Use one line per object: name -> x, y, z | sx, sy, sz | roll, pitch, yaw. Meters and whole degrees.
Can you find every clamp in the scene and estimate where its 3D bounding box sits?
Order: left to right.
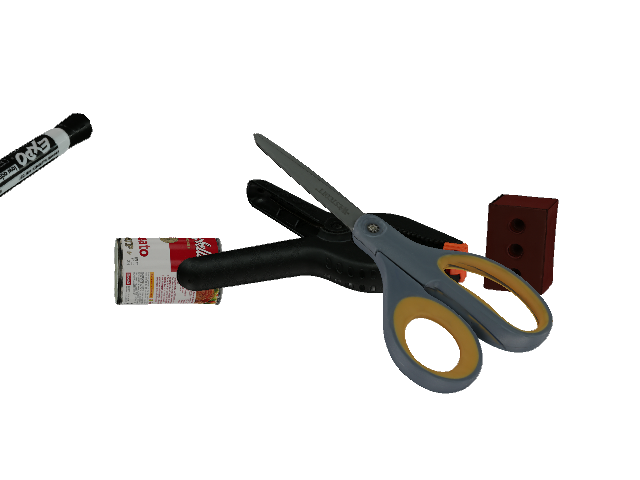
clamp -> 0.010, -0.001, 0.832 | 0.210, 0.036, 0.164 | 4, 29, 9

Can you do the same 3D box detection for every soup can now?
soup can -> -0.152, 0.031, 1.062 | 0.102, 0.068, 0.069 | 0, 0, -14

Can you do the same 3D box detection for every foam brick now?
foam brick -> 0.174, 0.003, 0.926 | 0.053, 0.078, 0.051 | 6, 16, 21

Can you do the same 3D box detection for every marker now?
marker -> -0.178, -0.050, 0.652 | 0.020, 0.020, 0.121 | 0, 27, 26

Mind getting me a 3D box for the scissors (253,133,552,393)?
scissors -> 0.024, 0.012, 0.567 | 0.202, 0.016, 0.096 | 28, 52, 16
